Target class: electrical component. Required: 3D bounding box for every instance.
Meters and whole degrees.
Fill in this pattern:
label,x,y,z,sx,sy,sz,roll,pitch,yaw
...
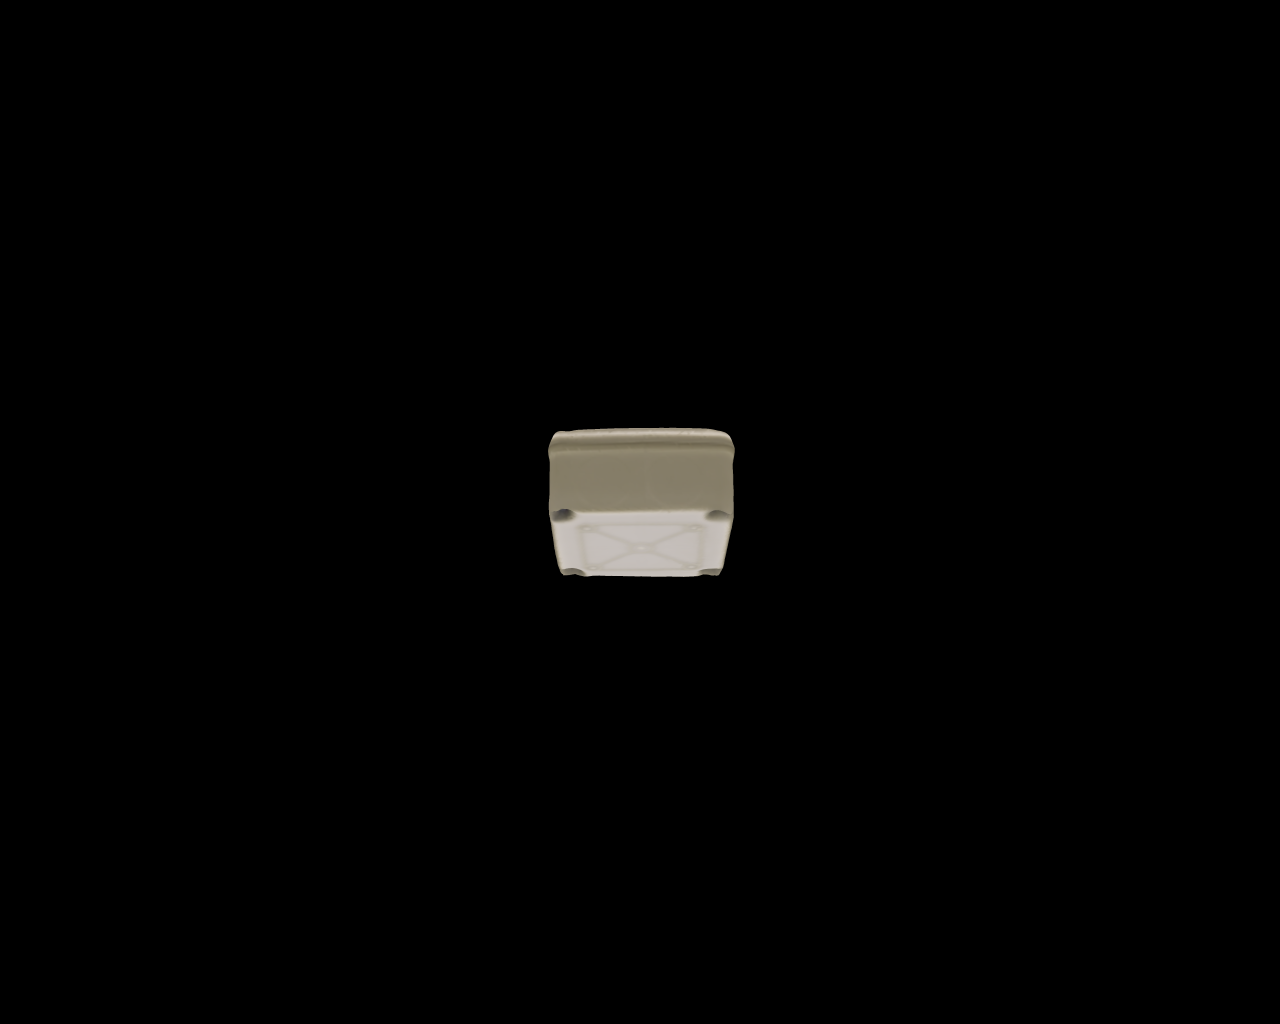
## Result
label,x,y,z,sx,sy,sz,roll,pitch,yaw
electrical component,0.001,-0.003,0.650,0.109,0.056,0.108,0,-25,0
